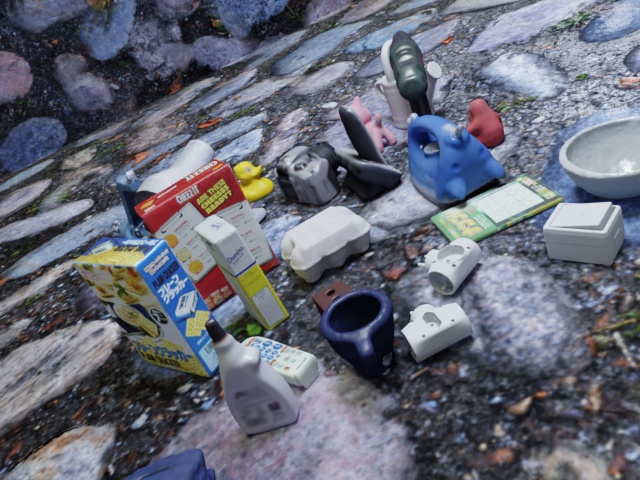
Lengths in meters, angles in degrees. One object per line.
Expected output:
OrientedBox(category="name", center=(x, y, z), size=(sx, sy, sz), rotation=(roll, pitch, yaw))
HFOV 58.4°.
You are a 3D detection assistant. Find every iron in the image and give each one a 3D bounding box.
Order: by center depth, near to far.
OrientedBox(category="iron", center=(0.206, -0.165, 1.019), size=(0.119, 0.142, 0.257), rotation=(-29, 29, -8))

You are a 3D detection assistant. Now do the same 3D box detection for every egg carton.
OrientedBox(category="egg carton", center=(0.009, 0.003, 0.967), size=(0.150, 0.069, 0.107), rotation=(-32, 30, -12))

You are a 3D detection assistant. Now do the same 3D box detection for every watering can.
OrientedBox(category="watering can", center=(0.196, -0.362, 1.297), size=(0.172, 0.194, 0.101), rotation=(-9, 33, 26))

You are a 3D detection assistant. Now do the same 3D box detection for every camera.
OrientedBox(category="camera", center=(-0.013, -0.153, 1.209), size=(0.137, 0.101, 0.142), rotation=(-40, 33, -26))

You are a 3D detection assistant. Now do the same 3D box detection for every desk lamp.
OrientedBox(category="desk lamp", center=(-0.237, -0.075, 1.134), size=(0.117, 0.214, 0.203), rotation=(-1, 37, 36))

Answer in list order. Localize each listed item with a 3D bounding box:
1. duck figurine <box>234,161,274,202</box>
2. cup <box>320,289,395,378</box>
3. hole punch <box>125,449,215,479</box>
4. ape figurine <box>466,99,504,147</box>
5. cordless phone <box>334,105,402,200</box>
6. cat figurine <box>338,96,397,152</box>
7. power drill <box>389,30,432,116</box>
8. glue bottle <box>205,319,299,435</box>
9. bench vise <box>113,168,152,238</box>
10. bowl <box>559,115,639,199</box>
OrientedBox(category="duck figurine", center=(-0.168, -0.138, 1.316), size=(0.104, 0.086, 0.077), rotation=(-15, 30, 17))
OrientedBox(category="cup", center=(0.059, 0.129, 0.697), size=(0.091, 0.095, 0.117), rotation=(-23, 29, 3))
OrientedBox(category="hole punch", center=(-0.179, 0.280, 0.632), size=(0.108, 0.091, 0.101), rotation=(-23, 29, 3))
OrientedBox(category="ape figurine", center=(0.311, -0.228, 1.094), size=(0.078, 0.092, 0.076), rotation=(-24, 29, 2))
OrientedBox(category="cordless phone", center=(0.073, -0.186, 1.110), size=(0.094, 0.185, 0.147), rotation=(-32, 30, -12))
OrientedBox(category="cat figurine", center=(0.101, -0.264, 1.287), size=(0.067, 0.118, 0.127), rotation=(-37, 31, -20))
OrientedBox(category="power drill", center=(0.199, -0.315, 1.202), size=(0.075, 0.209, 0.229), rotation=(-17, 30, 13))
OrientedBox(category="glue bottle", center=(-0.090, 0.158, 0.680), size=(0.078, 0.173, 0.037), rotation=(-18, 30, 11))
OrientedBox(category="bench vise", center=(-0.373, -0.036, 1.166), size=(0.206, 0.220, 0.121), rotation=(-11, 32, 24))
OrientedBox(category="bowl", center=(0.436, -0.108, 0.821), size=(0.167, 0.075, 0.167), rotation=(-18, 30, 11))
